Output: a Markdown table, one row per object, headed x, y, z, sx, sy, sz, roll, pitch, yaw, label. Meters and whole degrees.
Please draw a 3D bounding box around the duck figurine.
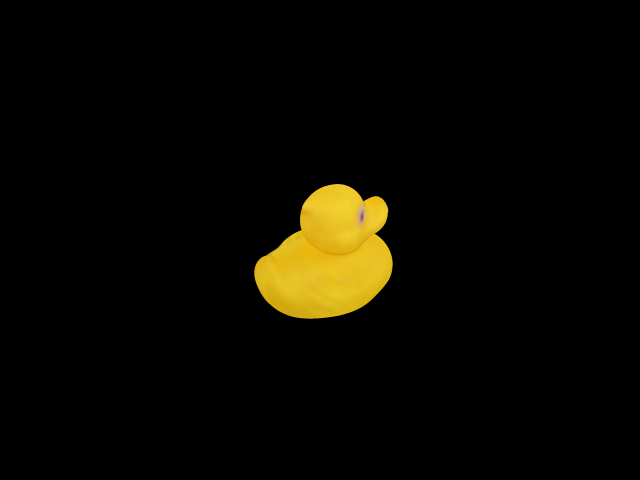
| x | y | z | sx | sy | sz | roll | pitch | yaw | label |
| --- | --- | --- | --- | --- | --- | --- | --- | --- | --- |
| 0.004 | 0.001 | 0.400 | 0.105 | 0.086 | 0.077 | -17 | 48 | -16 | duck figurine |
